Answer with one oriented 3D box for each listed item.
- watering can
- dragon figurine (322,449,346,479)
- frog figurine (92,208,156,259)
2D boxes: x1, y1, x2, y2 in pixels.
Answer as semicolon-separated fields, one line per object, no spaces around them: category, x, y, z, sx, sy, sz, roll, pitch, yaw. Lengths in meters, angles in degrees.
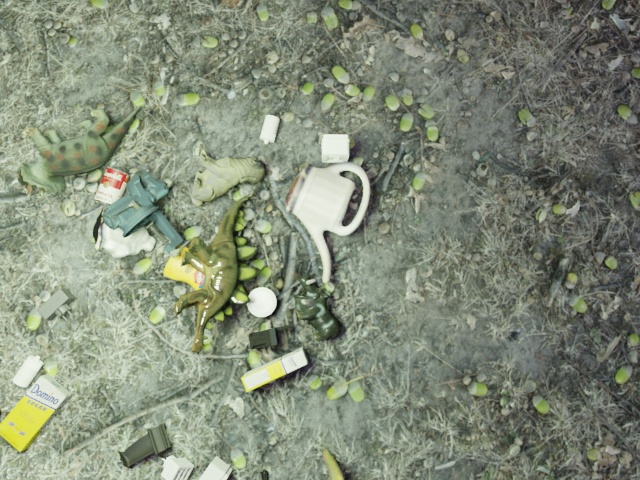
watering can;0.004;-0.073;1.448;0.224;0.350;0.103;23;-9;4
dragon figurine;0.045;0.767;1.320;0.242;0.412;0.121;-36;-8;2
frog figurine;-0.547;-0.016;1.446;0.159;0.140;0.121;12;-29;-37
